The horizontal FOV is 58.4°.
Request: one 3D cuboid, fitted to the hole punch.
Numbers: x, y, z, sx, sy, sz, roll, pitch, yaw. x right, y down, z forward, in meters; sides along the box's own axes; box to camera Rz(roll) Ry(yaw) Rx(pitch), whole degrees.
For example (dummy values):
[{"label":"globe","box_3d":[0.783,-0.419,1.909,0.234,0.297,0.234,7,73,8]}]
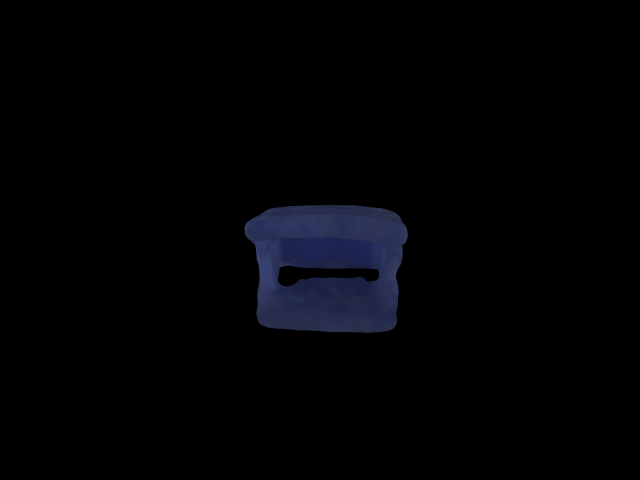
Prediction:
[{"label":"hole punch","box_3d":[0.004,0.001,0.400,0.108,0.091,0.101,1,34,2]}]
